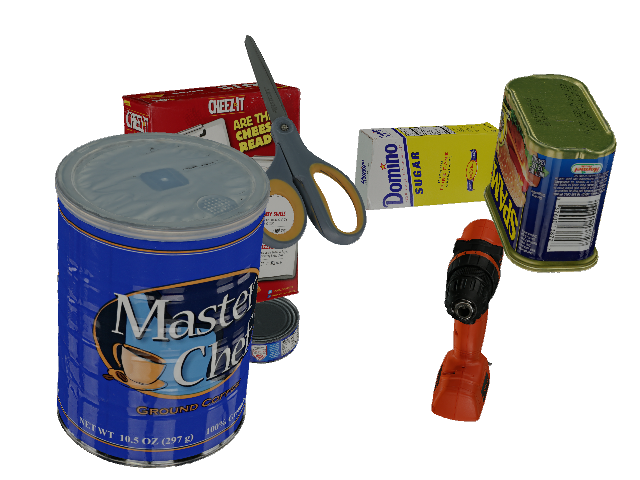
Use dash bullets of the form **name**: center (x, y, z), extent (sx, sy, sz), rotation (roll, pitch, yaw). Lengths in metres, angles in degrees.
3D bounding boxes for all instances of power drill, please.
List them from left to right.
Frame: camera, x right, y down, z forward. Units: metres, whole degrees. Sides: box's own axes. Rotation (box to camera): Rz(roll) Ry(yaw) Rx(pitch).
- **power drill**: center (0.153, 0.090, 1.104), extent (0.057, 0.188, 0.184), rotation (11, 27, 13)

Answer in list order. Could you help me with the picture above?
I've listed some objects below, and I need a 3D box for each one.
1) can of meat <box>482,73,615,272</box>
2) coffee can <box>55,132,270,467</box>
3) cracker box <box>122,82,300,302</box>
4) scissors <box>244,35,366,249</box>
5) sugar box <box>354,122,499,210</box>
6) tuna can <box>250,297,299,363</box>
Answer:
- **can of meat**: center (0.140, -0.044, 0.655), extent (0.057, 0.084, 0.102), rotation (-1, 35, -5)
- **coffee can**: center (-0.083, 0.029, 0.547), extent (0.102, 0.140, 0.103), rotation (6, 30, -4)
- **cracker box**: center (-0.104, -0.041, 1.042), extent (0.163, 0.214, 0.072), rotation (-11, 20, -34)
- **scissors**: center (-0.041, -0.071, 0.823), extent (0.096, 0.202, 0.016), rotation (-27, -21, -23)
- **sugar box**: center (0.131, -0.090, 1.293), extent (0.176, 0.093, 0.048), rotation (-7, 26, -22)
- **tuna can**: center (-0.066, 0.098, 1.190), extent (0.086, 0.034, 0.086), rotation (0, 36, 0)
